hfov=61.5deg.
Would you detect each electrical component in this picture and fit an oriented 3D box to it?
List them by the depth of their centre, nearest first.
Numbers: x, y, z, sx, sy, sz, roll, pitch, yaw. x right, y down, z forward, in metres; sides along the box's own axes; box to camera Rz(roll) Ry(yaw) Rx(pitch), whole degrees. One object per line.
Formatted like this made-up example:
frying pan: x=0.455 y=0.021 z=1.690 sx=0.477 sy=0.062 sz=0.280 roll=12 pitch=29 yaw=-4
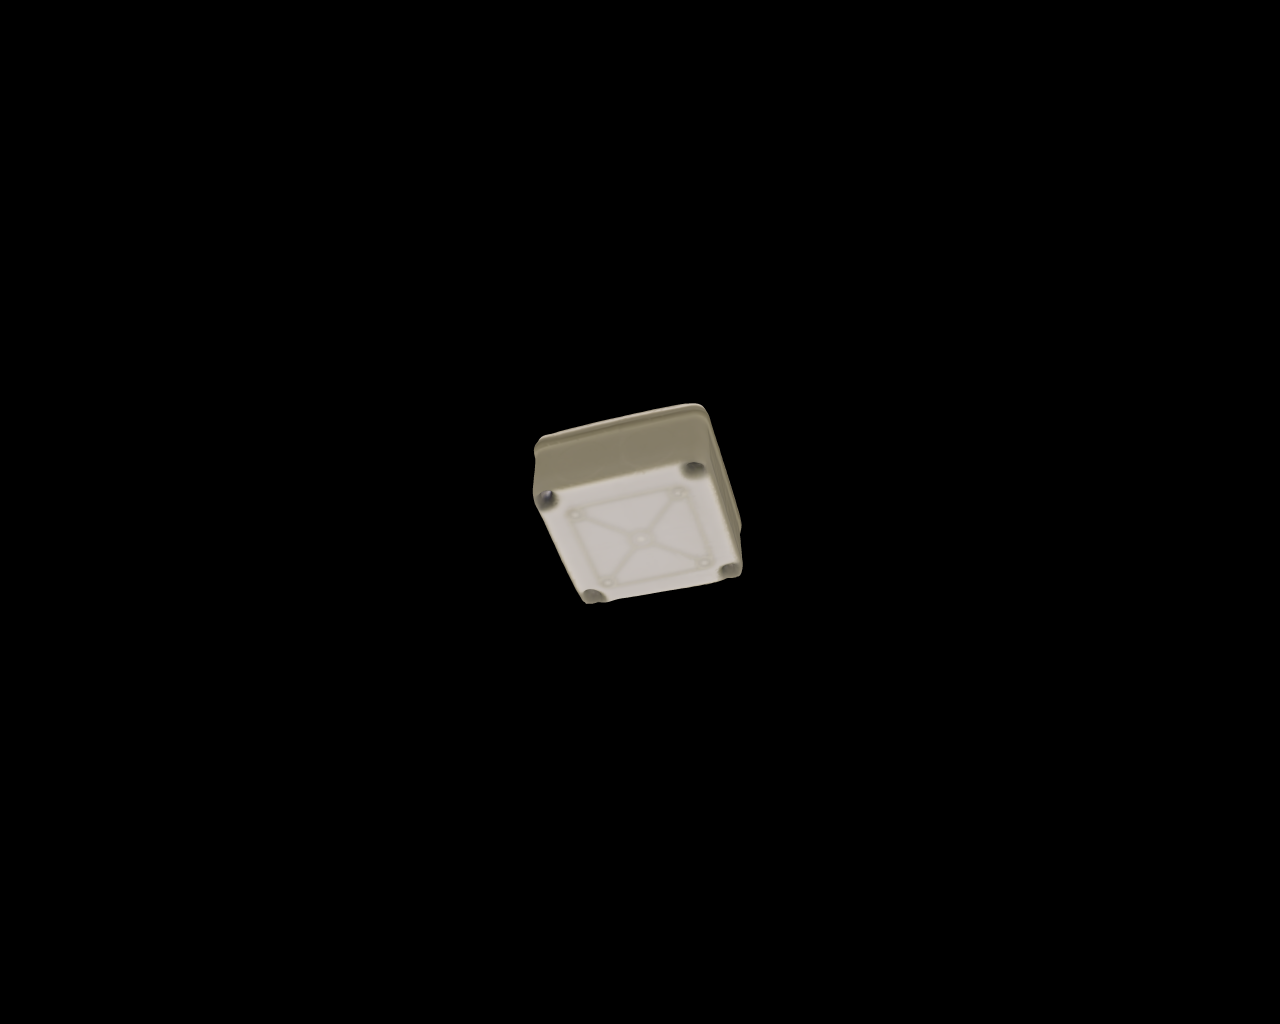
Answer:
electrical component: x=0.001 y=-0.003 z=0.650 sx=0.109 sy=0.056 sz=0.108 roll=-11 pitch=-47 yaw=11
